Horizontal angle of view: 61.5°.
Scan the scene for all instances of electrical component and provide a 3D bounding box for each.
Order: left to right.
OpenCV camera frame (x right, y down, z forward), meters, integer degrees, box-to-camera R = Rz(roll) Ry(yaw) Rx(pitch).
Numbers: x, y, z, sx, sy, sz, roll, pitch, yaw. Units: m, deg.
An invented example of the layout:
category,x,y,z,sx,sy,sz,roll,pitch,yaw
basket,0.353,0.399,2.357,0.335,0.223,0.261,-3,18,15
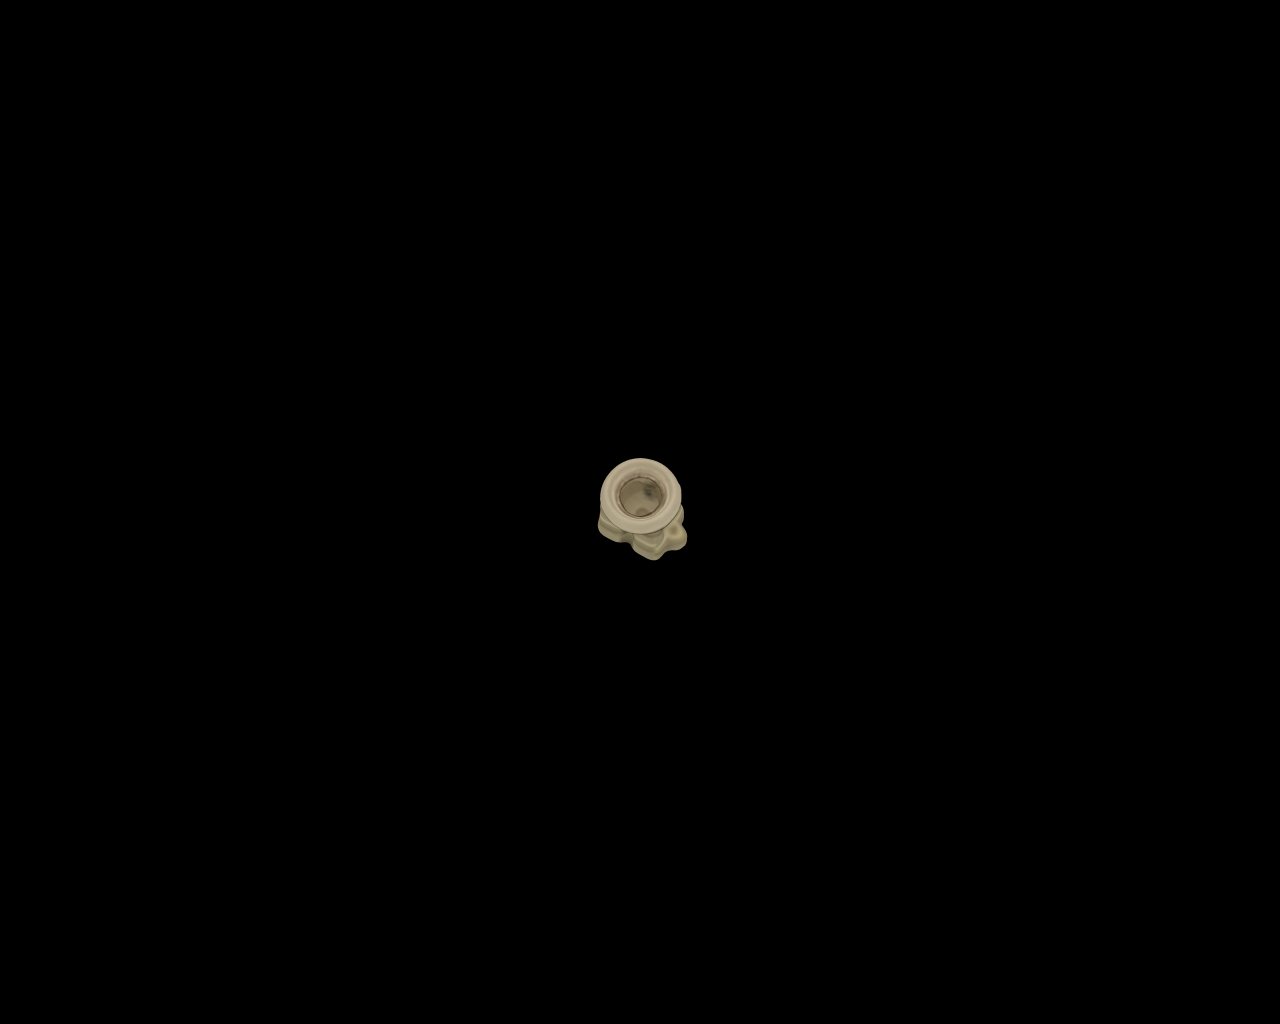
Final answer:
category,x,y,z,sx,sy,sz,roll,pitch,yaw
electrical component,0.001,-0.003,0.650,0.066,0.048,0.055,26,-20,11
